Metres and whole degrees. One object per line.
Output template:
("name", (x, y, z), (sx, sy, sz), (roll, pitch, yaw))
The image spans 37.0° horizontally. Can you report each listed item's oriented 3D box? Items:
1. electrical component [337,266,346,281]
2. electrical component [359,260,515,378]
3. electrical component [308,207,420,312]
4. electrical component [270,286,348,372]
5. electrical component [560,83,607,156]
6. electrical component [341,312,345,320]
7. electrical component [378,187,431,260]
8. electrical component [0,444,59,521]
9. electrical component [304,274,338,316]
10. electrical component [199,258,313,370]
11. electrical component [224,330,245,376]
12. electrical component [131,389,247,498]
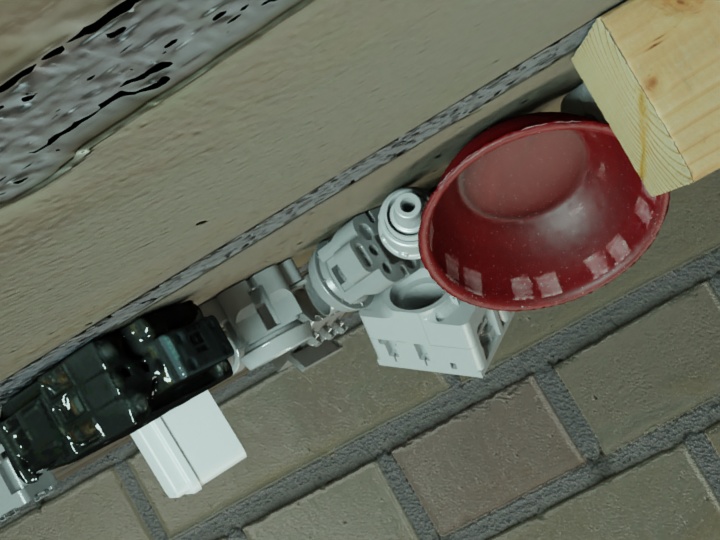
("electrical component", (0.000, 0.000, 0.873), (0.055, 0.055, 0.047), (-30, 173, 5))
("electrical component", (0.074, 0.003, 0.826), (0.089, 0.061, 0.150), (4, -136, 32))
("electrical component", (0.001, -0.005, 0.768), (0.057, 0.058, 0.078), (-35, 175, 37))
("electrical component", (-0.057, 0.051, 1.038), (0.063, 0.079, 0.121), (-53, 171, 14))
("electrical component", (0.190, -0.117, 0.716), (0.095, 0.053, 0.059), (-27, 176, -28))
("electrical component", (-0.029, 0.030, 1.162), (0.066, 0.048, 0.055), (-26, 168, -47))
("electrical component", (0.034, -0.035, 0.718), (0.048, 0.048, 0.062), (-29, 167, 0))
("electrical component", (-0.256, 0.144, 0.778), (0.081, 0.063, 0.042), (-30, 176, 26))
("electrical component", (-0.002, 0.002, 0.969), (0.077, 0.043, 0.079), (-28, 176, -24))
("electrical component", (-0.070, 0.035, 0.773), (0.078, 0.057, 0.058), (-28, 177, -18))
("electrical component", (-0.139, 0.085, 1.049), (0.045, 0.045, 0.055), (-31, 177, 29))
("electrical component", (-0.142, 0.109, 0.801), (0.057, 0.113, 0.078), (-31, 178, -19))
